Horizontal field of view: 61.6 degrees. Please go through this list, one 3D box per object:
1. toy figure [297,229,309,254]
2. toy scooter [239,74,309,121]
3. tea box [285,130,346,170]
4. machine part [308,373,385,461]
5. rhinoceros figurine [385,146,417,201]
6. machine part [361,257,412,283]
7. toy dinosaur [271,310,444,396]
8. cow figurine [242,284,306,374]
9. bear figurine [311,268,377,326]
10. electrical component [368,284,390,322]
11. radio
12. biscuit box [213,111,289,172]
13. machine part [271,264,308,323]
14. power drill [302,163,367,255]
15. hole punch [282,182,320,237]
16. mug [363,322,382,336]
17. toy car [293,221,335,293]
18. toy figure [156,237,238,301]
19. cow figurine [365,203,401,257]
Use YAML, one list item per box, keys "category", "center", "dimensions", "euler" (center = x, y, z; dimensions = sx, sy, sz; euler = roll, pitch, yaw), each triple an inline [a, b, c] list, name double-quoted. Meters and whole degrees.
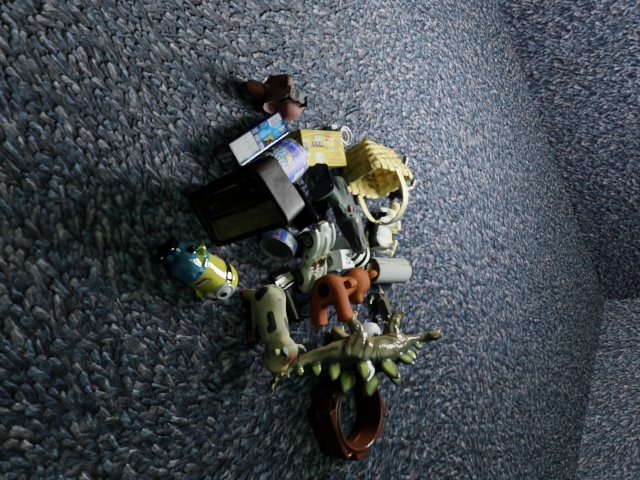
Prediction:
- category: "toy figure"
  center: [-0.003, -0.002, 1.387]
  dimensions: [0.154, 0.058, 0.064]
  euler: [-24, 120, -50]
- category: "toy scooter"
  center: [-0.090, -0.348, 1.295]
  dimensions: [0.183, 0.135, 0.075]
  euler: [16, 70, -48]
- category: "tea box"
  center: [-0.012, -0.234, 1.412]
  dimensions: [0.169, 0.068, 0.098]
  euler: [-7, 88, -50]
- category: "machine part"
  center: [0.074, 0.436, 1.366]
  dimensions: [0.201, 0.087, 0.201]
  euler: [-32, 106, -47]
- category: "rhinoceros figurine"
  center: [0.229, -0.213, 1.688]
  dimensions: [0.112, 0.073, 0.190]
  euler: [-46, 119, -32]
- category: "machine part"
  center: [0.194, 0.091, 1.578]
  dimensions: [0.243, 0.079, 0.079]
  euler: [3, 80, -49]
- category: "toy dinosaur"
  center: [0.098, 0.279, 1.334]
  dimensions: [0.471, 0.105, 0.199]
  euler: [-5, 47, -15]
- category: "cow figurine"
  center: [-0.101, 0.194, 1.183]
  dimensions: [0.085, 0.127, 0.195]
  euler: [1, 80, -46]
- category: "bear figurine"
  center: [0.064, 0.138, 1.345]
  dimensions: [0.195, 0.120, 0.132]
  euler: [3, 74, -55]
- category: "electrical component"
  center: [0.175, 0.188, 1.565]
  dimensions: [0.078, 0.045, 0.102]
  euler: [-75, 144, -67]
- category: "radio"
  center: [-0.155, -0.076, 1.097]
  dimensions: [0.131, 0.230, 0.073]
  euler: [61, 40, -16]
- category: "biscuit box"
  center: [-0.156, -0.231, 1.251]
  dimensions: [0.203, 0.063, 0.059]
  euler: [-46, 116, -44]
- category: "machine part"
  center: [-0.073, 0.135, 1.296]
  dimensions: [0.084, 0.039, 0.138]
  euler: [-39, 110, -54]
- category: "power drill"
  center: [0.045, -0.090, 1.369]
  dimensions: [0.207, 0.086, 0.232]
  euler: [34, 32, -50]
- category: "hole punch"
  center: [-0.061, -0.068, 1.307]
  dimensions: [0.142, 0.092, 0.116]
  euler: [55, 3, 0]
- category: "mug"
  center: [0.139, 0.277, 1.462]
  dimensions: [0.080, 0.110, 0.107]
  euler: [49, 39, -36]
- category: "toy car"
  center: [-0.012, 0.041, 1.300]
  dimensions: [0.073, 0.056, 0.201]
  euler: [-22, 139, -41]
- category: "toy figure"
  center: [-0.241, 0.056, 1.086]
  dimensions: [0.180, 0.082, 0.089]
  euler: [41, 56, -33]
- category: "cow figurine"
  center: [0.187, -0.039, 1.598]
  dimensions: [0.068, 0.098, 0.167]
  euler: [100, 1, -64]
